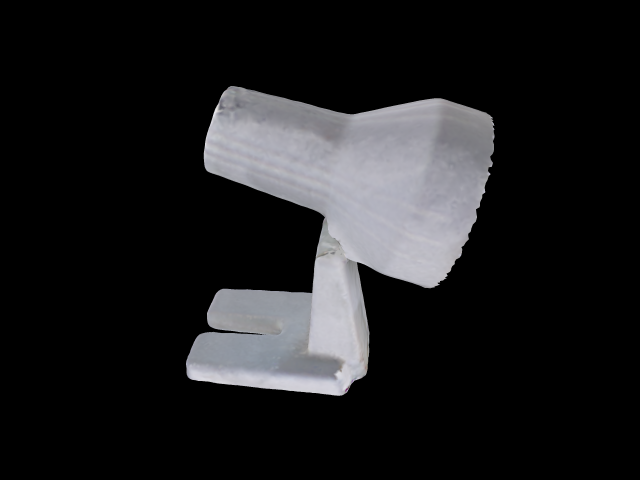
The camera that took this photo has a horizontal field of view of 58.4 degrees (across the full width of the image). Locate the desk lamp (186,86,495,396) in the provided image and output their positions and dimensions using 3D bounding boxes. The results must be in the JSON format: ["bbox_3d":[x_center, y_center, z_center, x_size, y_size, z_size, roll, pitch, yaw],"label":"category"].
[{"bbox_3d":[0.004,0.001,0.400,0.203,0.214,0.118,3,32,5],"label":"desk lamp"}]
